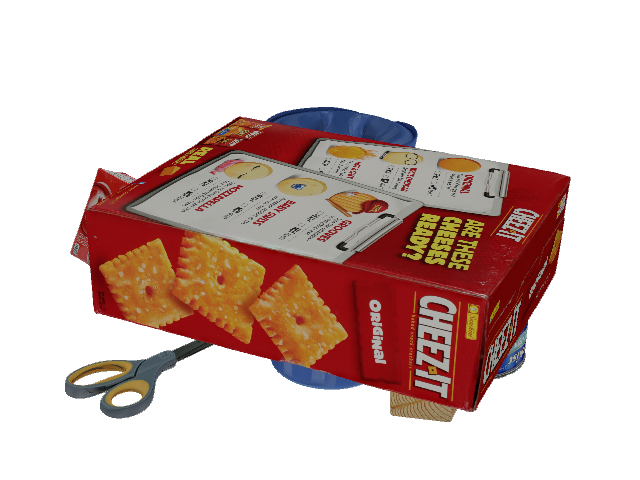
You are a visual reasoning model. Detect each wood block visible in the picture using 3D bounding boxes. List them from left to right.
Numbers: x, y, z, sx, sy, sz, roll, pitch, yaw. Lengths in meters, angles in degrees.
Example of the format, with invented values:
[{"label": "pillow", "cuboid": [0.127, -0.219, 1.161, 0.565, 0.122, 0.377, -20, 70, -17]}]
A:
[{"label": "wood block", "cuboid": [0.170, 0.180, 1.570, 0.091, 0.090, 0.205, 4, 17, 17]}]

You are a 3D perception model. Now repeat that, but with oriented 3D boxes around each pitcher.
[{"label": "pitcher", "cuboid": [0.005, 0.011, 0.958, 0.149, 0.243, 0.145, -2, 23, -12]}]

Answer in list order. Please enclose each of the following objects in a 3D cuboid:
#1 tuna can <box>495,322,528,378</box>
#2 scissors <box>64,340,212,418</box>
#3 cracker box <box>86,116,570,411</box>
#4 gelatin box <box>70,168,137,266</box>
[{"label": "tuna can", "cuboid": [0.107, 0.065, 0.775, 0.086, 0.034, 0.086, 1, 24, -1]}, {"label": "scissors", "cuboid": [-0.154, 0.132, 1.075, 0.201, 0.016, 0.096, -12, 31, -29]}, {"label": "cracker box", "cuboid": [0.009, 0.003, 0.579, 0.214, 0.072, 0.164, 13, 28, 22]}, {"label": "gelatin box", "cuboid": [-0.148, -0.007, 0.815, 0.089, 0.073, 0.030, 27, 11, 39]}]
